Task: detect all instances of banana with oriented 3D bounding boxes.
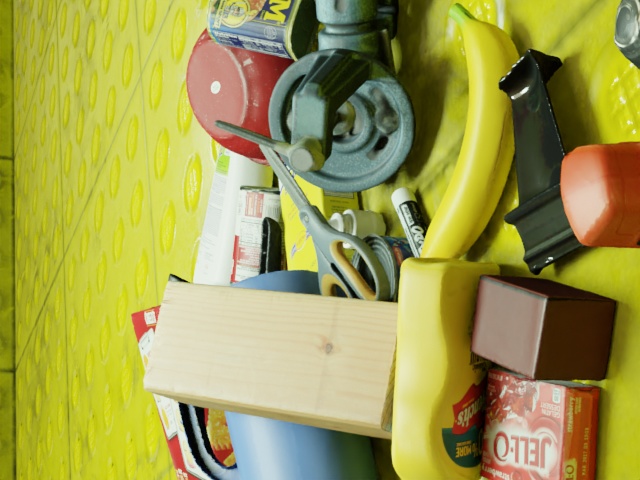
[{"bbox_3d":[0.111,-0.068,0.759,0.070,0.037,0.198,20,104,61],"label":"banana"}]

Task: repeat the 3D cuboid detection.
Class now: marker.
[{"bbox_3d":[0.081,0.007,0.839,0.020,0.020,0.121,116,148,-41],"label":"marker"}]

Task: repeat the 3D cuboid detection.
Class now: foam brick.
[{"bbox_3d":[0.137,0.054,0.663,0.078,0.052,0.051,-160,75,-67],"label":"foam brick"}]

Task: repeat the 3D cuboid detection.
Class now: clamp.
[{"bbox_3d":[-0.071,0.075,1.037,0.039,0.120,0.171,-138,28,-74],"label":"clamp"}]

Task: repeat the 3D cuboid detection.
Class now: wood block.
[{"bbox_3d":[-0.020,0.092,0.813,0.206,0.090,0.091,4,75,30],"label":"wood block"}]

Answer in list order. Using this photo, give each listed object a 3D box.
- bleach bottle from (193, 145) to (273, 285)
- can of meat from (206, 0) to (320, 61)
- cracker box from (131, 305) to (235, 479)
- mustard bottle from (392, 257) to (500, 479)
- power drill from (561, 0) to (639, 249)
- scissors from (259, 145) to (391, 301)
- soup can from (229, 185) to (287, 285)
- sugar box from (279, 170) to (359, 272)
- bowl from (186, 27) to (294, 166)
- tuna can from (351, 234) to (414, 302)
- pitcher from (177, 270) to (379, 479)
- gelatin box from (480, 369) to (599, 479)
[{"bbox_3d":[-0.085,-0.063,1.179,0.103,0.068,0.251,-157,75,-65],"label":"bleach bottle"},{"bbox_3d":[-0.043,-0.211,0.925,0.057,0.084,0.102,48,-121,-69],"label":"can of meat"},{"bbox_3d":[-0.125,0.168,1.151,0.164,0.072,0.214,-16,89,65],"label":"cracker box"},{"bbox_3d":[0.084,0.109,0.727,0.058,0.096,0.191,5,91,29],"label":"mustard bottle"},{"bbox_3d":[0.177,-0.051,0.453,0.188,0.184,0.057,126,143,-66],"label":"power drill"},{"bbox_3d":[-0.006,0.001,0.895,0.202,0.016,0.096,46,138,41],"label":"scissors"},{"bbox_3d":[-0.054,-0.002,1.087,0.069,0.068,0.102,-163,78,-66],"label":"soup can"},{"bbox_3d":[-0.003,-0.041,1.006,0.093,0.048,0.176,130,136,-53],"label":"sugar box"},{"bbox_3d":[-0.077,-0.144,0.999,0.162,0.055,0.162,20,117,43],"label":"bowl"},{"bbox_3d":[0.055,0.039,0.874,0.086,0.033,0.086,-176,90,-67],"label":"tuna can"},{"bbox_3d":[-0.029,0.161,0.920,0.149,0.144,0.243,-50,45,49],"label":"pitcher"},{"bbox_3d":[0.138,0.123,0.677,0.089,0.030,0.073,-176,90,-67],"label":"gelatin box"}]
